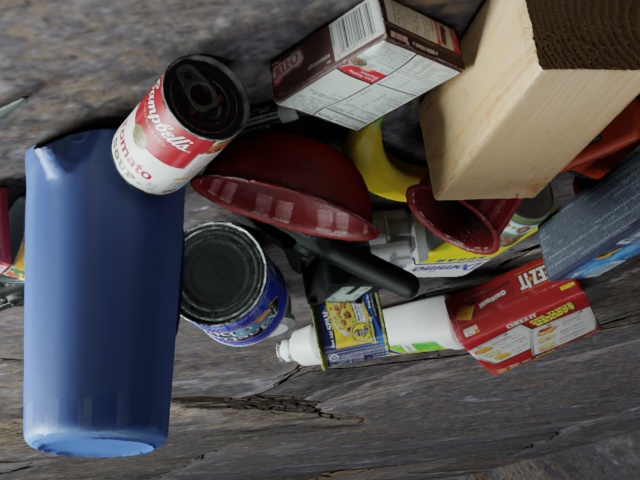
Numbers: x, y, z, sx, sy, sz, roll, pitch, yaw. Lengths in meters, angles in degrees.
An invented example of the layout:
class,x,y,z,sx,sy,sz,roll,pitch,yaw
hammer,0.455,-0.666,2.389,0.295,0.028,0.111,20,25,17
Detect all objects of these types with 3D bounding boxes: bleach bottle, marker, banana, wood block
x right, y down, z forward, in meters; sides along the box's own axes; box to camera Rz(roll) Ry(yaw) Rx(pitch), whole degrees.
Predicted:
class,x,y,z,sx,sy,sz,roll,pitch,yaw
bleach bottle,0.065,0.131,1.439,0.251,0.068,0.102,-12,161,17
marker,-0.048,-0.096,0.843,0.121,0.020,0.020,-14,159,13
banana,0.066,-0.064,0.947,0.070,0.037,0.197,-15,159,20
wood block,0.151,-0.111,0.781,0.090,0.090,0.206,-3,160,-15

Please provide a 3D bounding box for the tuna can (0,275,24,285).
class,x,y,z,sx,sy,sz,roll,pitch,yaw
tuna can,-0.282,0.013,1.021,0.086,0.034,0.086,-7,160,-3

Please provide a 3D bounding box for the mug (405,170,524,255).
class,x,y,z,sx,sy,sz,roll,pitch,yaw
mug,0.131,-0.044,0.928,0.093,0.081,0.117,36,162,-1

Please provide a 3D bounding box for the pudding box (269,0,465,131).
class,x,y,z,sx,sy,sz,roll,pitch,yaw
pudding box,0.033,-0.125,0.772,0.089,0.039,0.114,12,154,-44

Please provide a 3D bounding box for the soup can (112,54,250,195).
class,x,y,z,sx,sy,sz,roll,pitch,yaw
soup can,-0.105,-0.082,0.786,0.068,0.068,0.102,5,156,-32

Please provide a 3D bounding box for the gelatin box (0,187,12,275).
class,x,y,z,sx,sy,sz,roll,pitch,yaw
gelatin box,-0.298,0.002,0.925,0.030,0.073,0.089,7,155,-36

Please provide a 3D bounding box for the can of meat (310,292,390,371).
class,x,y,z,sx,sy,sz,roll,pitch,yaw
can of meat,0.034,0.097,1.278,0.084,0.102,0.057,-12,158,2

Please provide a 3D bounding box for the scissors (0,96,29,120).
class,x,y,z,sx,sy,sz,roll,pitch,yaw
scissors,-0.284,-0.066,0.834,0.202,0.016,0.096,-15,160,19

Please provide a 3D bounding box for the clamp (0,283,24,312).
class,x,y,z,sx,sy,sz,roll,pitch,yaw
clamp,-0.317,0.053,1.107,0.171,0.039,0.120,-4,162,-12

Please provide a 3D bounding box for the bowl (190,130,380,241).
class,x,y,z,sx,sy,sz,roll,pitch,yaw
bowl,-0.022,-0.049,0.880,0.162,0.055,0.162,16,170,3

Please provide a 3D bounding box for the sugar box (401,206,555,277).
class,x,y,z,sx,sy,sz,roll,pitch,yaw
sugar box,0.158,-0.007,1.126,0.093,0.048,0.176,0,157,-26

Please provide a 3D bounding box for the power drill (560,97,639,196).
class,x,y,z,sx,sy,sz,roll,pitch,yaw
power drill,0.287,-0.082,0.957,0.185,0.057,0.187,-22,156,34

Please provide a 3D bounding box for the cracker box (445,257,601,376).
class,x,y,z,sx,sy,sz,roll,pitch,yaw
cracker box,0.268,0.097,1.388,0.164,0.072,0.213,-25,156,11

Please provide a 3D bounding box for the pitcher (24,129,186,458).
class,x,y,z,sx,sy,sz,roll,pitch,yaw
pitcher,-0.167,0.047,0.853,0.149,0.243,0.145,6,159,-20

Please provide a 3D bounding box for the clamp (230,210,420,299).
class,x,y,z,sx,sy,sz,roll,pitch,yaw
clamp,-0.007,0.001,1.023,0.165,0.036,0.209,12,164,35

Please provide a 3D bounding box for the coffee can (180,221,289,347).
class,x,y,z,sx,sy,sz,roll,pitch,yaw
coffee can,-0.092,0.047,1.068,0.103,0.103,0.140,-10,166,4
